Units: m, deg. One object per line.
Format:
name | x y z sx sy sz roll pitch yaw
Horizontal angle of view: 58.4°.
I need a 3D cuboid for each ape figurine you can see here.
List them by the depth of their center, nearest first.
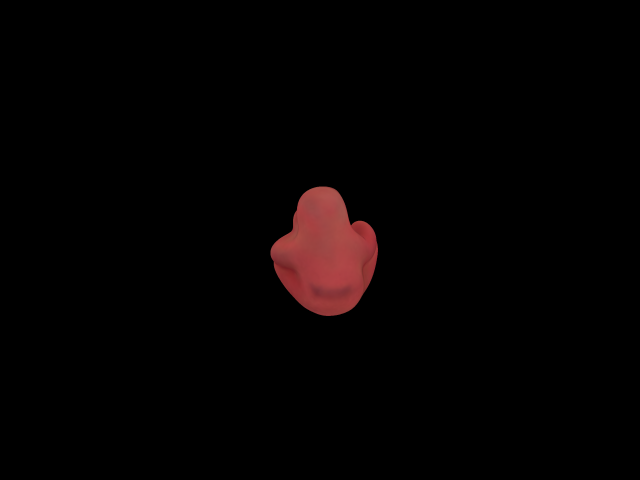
ape figurine | 0.004 0.001 0.400 0.078 0.092 0.076 0 43 0
